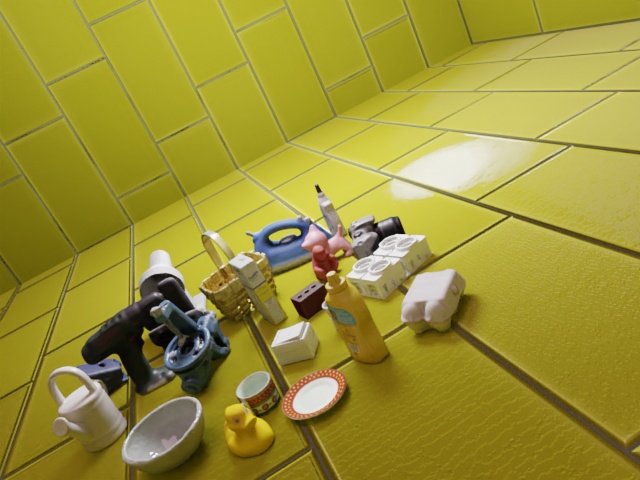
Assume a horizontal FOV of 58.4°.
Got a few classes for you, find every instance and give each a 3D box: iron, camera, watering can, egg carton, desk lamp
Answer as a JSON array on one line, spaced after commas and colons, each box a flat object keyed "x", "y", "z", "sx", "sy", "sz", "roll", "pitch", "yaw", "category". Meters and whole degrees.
[{"x": -0.087, "y": -0.004, "z": 1.681, "sx": 0.258, "sy": 0.142, "sz": 0.118, "roll": -22, "pitch": 21, "yaw": 12, "category": "iron"}, {"x": 0.149, "y": -0.013, "z": 1.481, "sx": 0.136, "sy": 0.101, "sz": 0.143, "roll": -23, "pitch": 21, "yaw": 9, "category": "camera"}, {"x": -0.512, "y": 0.359, "z": 1.238, "sx": 0.101, "sy": 0.194, "sz": 0.172, "roll": -30, "pitch": 21, "yaw": -9, "category": "watering can"}, {"x": 0.225, "y": 0.118, "z": 1.124, "sx": 0.107, "sy": 0.069, "sz": 0.150, "roll": -12, "pitch": 25, "yaw": 34, "category": "egg carton"}, {"x": -0.421, "y": 0.141, "z": 1.625, "sx": 0.118, "sy": 0.214, "sz": 0.203, "roll": -27, "pitch": 21, "yaw": -1, "category": "desk lamp"}]

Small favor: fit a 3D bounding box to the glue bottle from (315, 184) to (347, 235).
[{"x": 0.024, "y": -0.091, "z": 1.713, "sx": 0.037, "sy": 0.173, "sz": 0.078, "roll": -31, "pitch": 21, "yaw": -12, "category": "glue bottle"}]

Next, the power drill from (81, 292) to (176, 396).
[{"x": -0.434, "y": 0.257, "z": 1.371, "sx": 0.229, "sy": 0.209, "sz": 0.075, "roll": -28, "pitch": 21, "yaw": -5, "category": "power drill"}]

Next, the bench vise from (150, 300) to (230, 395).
[{"x": -0.307, "y": 0.214, "z": 1.307, "sx": 0.121, "sy": 0.220, "sz": 0.207, "roll": -25, "pitch": 21, "yaw": 4, "category": "bench vise"}]

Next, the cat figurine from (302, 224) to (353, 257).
[{"x": 0.014, "y": 0.006, "z": 1.572, "sx": 0.128, "sy": 0.118, "sz": 0.067, "roll": -27, "pitch": 21, "yaw": -2, "category": "cat figurine"}]

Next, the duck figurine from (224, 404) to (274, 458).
[{"x": -0.140, "y": 0.331, "z": 1.022, "sx": 0.104, "sy": 0.086, "sz": 0.078, "roll": -5, "pitch": 29, "yaw": 44, "category": "duck figurine"}]

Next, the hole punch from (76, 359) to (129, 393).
[{"x": -0.564, "y": 0.344, "z": 1.483, "sx": 0.101, "sy": 0.091, "sz": 0.108, "roll": -37, "pitch": 23, "yaw": -27, "category": "hole punch"}]

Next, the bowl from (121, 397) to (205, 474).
[{"x": -0.283, "y": 0.382, "z": 1.084, "sx": 0.167, "sy": 0.075, "sz": 0.167, "roll": -23, "pitch": 21, "yaw": 9, "category": "bowl"}]

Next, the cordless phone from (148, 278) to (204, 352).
[{"x": -0.396, "y": 0.195, "z": 1.508, "sx": 0.147, "sy": 0.185, "sz": 0.094, "roll": -28, "pitch": 21, "yaw": -5, "category": "cordless phone"}]

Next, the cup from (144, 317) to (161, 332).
[{"x": -0.467, "y": 0.232, "z": 1.629, "sx": 0.092, "sy": 0.095, "sz": 0.117, "roll": -28, "pitch": 21, "yaw": -5, "category": "cup"}]

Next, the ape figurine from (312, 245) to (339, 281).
[{"x": 0.007, "y": 0.057, "z": 1.495, "sx": 0.078, "sy": 0.092, "sz": 0.076, "roll": -35, "pitch": 22, "yaw": -21, "category": "ape figurine"}]
